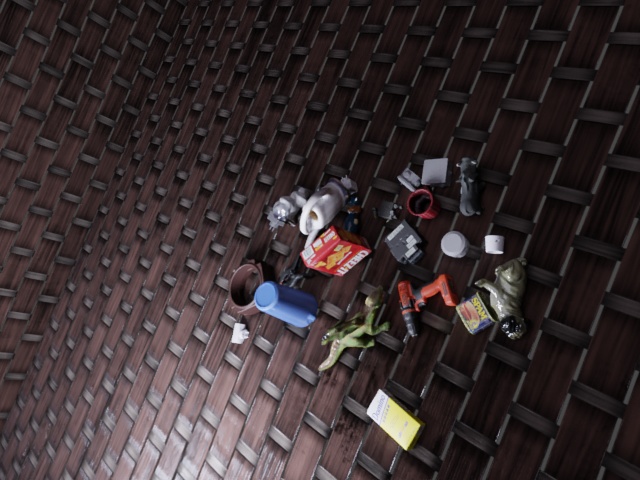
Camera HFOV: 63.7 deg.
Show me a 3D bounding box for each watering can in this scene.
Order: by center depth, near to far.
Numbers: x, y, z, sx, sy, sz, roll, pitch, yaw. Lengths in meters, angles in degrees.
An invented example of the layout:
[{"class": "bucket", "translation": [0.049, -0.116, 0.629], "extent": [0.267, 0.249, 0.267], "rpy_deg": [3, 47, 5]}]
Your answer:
[{"class": "watering can", "translation": [0.006, -0.097, 1.925], "extent": [0.105, 0.340, 0.227], "rpy_deg": [38, 67, 18]}]

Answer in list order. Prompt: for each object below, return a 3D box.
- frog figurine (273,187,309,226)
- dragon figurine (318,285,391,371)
[{"class": "frog figurine", "translation": [-0.118, -0.146, 2.080], "extent": [0.123, 0.136, 0.160], "rpy_deg": [16, 82, 30]}, {"class": "dragon figurine", "translation": [0.082, 0.306, 1.694], "extent": [0.407, 0.241, 0.124], "rpy_deg": [-47, 57, 13]}]
